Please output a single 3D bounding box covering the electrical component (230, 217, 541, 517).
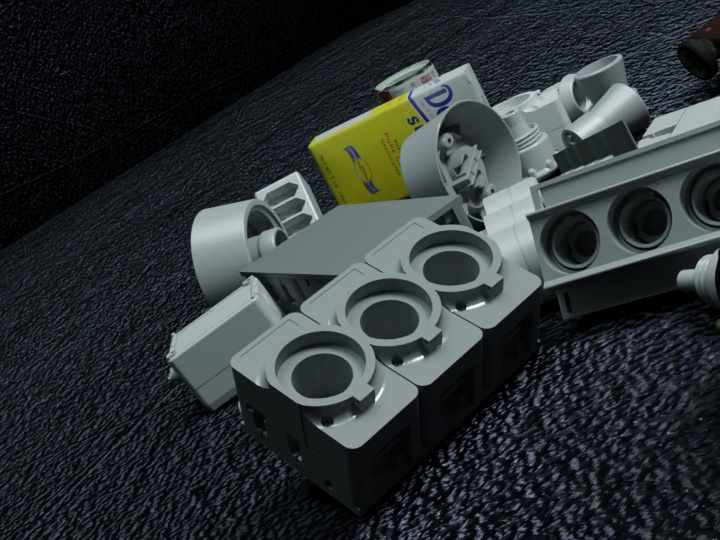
[{"bbox_3d":[0.017,0.042,0.572,0.089,0.061,0.150,30,53,33],"label":"electrical component"}]

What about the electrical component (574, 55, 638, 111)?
[{"bbox_3d":[0.217,-0.153,0.934,0.045,0.055,0.045,-26,15,8],"label":"electrical component"}]

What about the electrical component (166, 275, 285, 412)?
[{"bbox_3d":[-0.098,0.061,0.801,0.096,0.061,0.061,-36,15,3],"label":"electrical component"}]

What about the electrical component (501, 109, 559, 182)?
[{"bbox_3d":[0.138,-0.105,0.904,0.048,0.062,0.048,-26,16,8],"label":"electrical component"}]

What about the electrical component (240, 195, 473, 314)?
[{"bbox_3d":[0.000,0.000,0.813,0.105,0.060,0.186,-35,16,-23],"label":"electrical component"}]

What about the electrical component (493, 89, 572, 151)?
[{"bbox_3d":[0.144,-0.122,0.965,0.089,0.055,0.050,-24,16,15],"label":"electrical component"}]

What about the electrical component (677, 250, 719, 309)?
[{"bbox_3d":[0.182,0.004,0.528,0.035,0.035,0.061,-36,15,-26],"label":"electrical component"}]

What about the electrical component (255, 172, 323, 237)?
[{"bbox_3d":[-0.054,-0.036,1.019,0.047,0.083,0.075,-27,-23,6],"label":"electrical component"}]

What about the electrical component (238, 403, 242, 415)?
[{"bbox_3d":[-0.047,0.078,0.677,0.062,0.043,0.043,-22,16,27],"label":"electrical component"}]

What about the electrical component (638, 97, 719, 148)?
[{"bbox_3d":[0.212,-0.067,0.669,0.059,0.053,0.095,-17,19,37],"label":"electrical component"}]

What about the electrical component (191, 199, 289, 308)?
[{"bbox_3d":[-0.091,-0.009,0.925,0.060,0.108,0.108,-16,18,19],"label":"electrical component"}]

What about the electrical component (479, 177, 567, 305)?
[{"bbox_3d":[0.093,-0.012,0.702,0.074,0.052,0.138,-25,16,13],"label":"electrical component"}]

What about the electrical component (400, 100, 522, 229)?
[{"bbox_3d":[0.081,-0.080,0.862,0.064,0.099,0.099,-25,14,36],"label":"electrical component"}]

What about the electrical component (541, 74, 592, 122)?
[{"bbox_3d":[0.192,-0.154,1.005,0.066,0.048,0.055,-40,12,-35],"label":"electrical component"}]

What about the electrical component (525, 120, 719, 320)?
[{"bbox_3d":[0.163,-0.026,0.591,0.121,0.078,0.063,-19,-11,32],"label":"electrical component"}]

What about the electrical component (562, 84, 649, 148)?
[{"bbox_3d":[0.199,-0.117,0.883,0.065,0.044,0.044,-37,17,-12],"label":"electrical component"}]
